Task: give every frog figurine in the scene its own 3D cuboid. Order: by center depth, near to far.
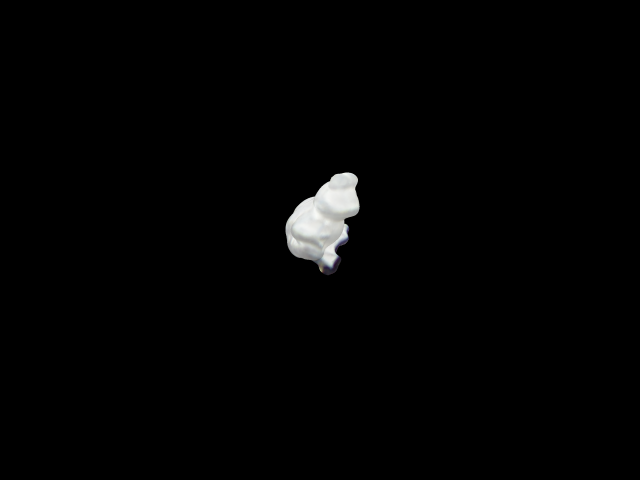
[{"bbox_3d":[0.003,-0.043,0.850,0.123,0.155,0.140,27,51,25],"label":"frog figurine"}]
